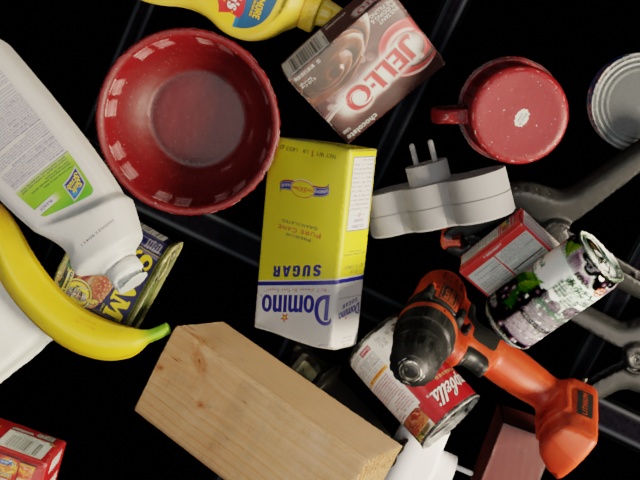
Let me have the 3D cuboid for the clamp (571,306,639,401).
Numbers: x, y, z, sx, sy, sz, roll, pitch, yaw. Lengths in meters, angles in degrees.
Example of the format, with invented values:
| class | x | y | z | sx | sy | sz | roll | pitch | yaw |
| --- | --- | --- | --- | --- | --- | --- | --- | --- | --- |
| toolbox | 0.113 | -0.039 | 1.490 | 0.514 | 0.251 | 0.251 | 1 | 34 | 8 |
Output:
| class | x | y | z | sx | sy | sz | roll | pitch | yaw |
| --- | --- | --- | --- | --- | --- | --- | --- | --- | --- |
| clamp | 0.276 | 0.112 | 0.959 | 0.171 | 0.039 | 0.120 | 7 | 108 | 10 |

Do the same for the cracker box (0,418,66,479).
| class | x | y | z | sx | sy | sz | roll | pitch | yaw |
| --- | --- | --- | --- | --- | --- | --- | --- | --- | --- |
| cracker box | -0.351 | 0.270 | 1.023 | 0.164 | 0.072 | 0.214 | 18 | 102 | 3 |

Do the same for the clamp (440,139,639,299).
| class | x | y | z | sx | sy | sz | roll | pitch | yaw |
| --- | --- | --- | --- | --- | --- | --- | --- | --- | --- |
| clamp | 0.211 | -0.019 | 0.930 | 0.210 | 0.036 | 0.164 | 2 | 115 | 9 |

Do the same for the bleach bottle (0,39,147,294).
| class | x | y | z | sx | sy | sz | roll | pitch | yaw |
| --- | --- | --- | --- | --- | --- | --- | --- | --- | --- |
| bleach bottle | -0.240 | -0.053 | 0.922 | 0.102 | 0.068 | 0.251 | -40 | 79 | 5 |

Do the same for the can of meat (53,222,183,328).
| class | x | y | z | sx | sy | sz | roll | pitch | yaw |
| --- | --- | --- | --- | --- | --- | --- | --- | --- | --- |
| can of meat | -0.187 | 0.027 | 0.972 | 0.084 | 0.057 | 0.102 | 30 | 100 | 2 |

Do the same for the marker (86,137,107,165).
| class | x | y | z | sx | sy | sz | roll | pitch | yaw |
| --- | --- | --- | --- | --- | --- | --- | --- | --- | --- |
| marker | -0.180 | -0.064 | 0.973 | 0.121 | 0.020 | 0.020 | 30 | 101 | 0 |

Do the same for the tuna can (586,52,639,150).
| class | x | y | z | sx | sy | sz | roll | pitch | yaw |
| --- | --- | --- | --- | --- | --- | --- | --- | --- | --- |
| tuna can | 0.274 | -0.119 | 0.918 | 0.086 | 0.033 | 0.086 | 1 | 100 | 4 |

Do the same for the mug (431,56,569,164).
| class | x | y | z | sx | sy | sz | roll | pitch | yaw |
| --- | --- | --- | --- | --- | --- | --- | --- | --- | --- |
| mug | 0.153 | -0.108 | 0.906 | 0.117 | 0.081 | 0.093 | 1 | 100 | 5 |

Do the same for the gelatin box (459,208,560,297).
| class | x | y | z | sx | sy | sz | roll | pitch | yaw |
| --- | --- | --- | --- | --- | --- | --- | --- | --- | --- |
| gelatin box | 0.177 | 0.027 | 0.922 | 0.089 | 0.030 | 0.073 | 40 | 120 | -15 |

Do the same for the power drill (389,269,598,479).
| class | x | y | z | sx | sy | sz | roll | pitch | yaw |
| --- | --- | --- | --- | --- | --- | --- | --- | --- | --- |
| power drill | 0.144 | 0.113 | 0.892 | 0.187 | 0.184 | 0.057 | 39 | 115 | -1 |

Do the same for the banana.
| class | x | y | z | sx | sy | sz | roll | pitch | yaw |
| --- | --- | --- | --- | --- | --- | --- | --- | --- | --- |
| banana | -0.227 | 0.049 | 0.936 | 0.198 | 0.037 | 0.069 | 35 | 79 | 0 |

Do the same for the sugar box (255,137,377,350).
| class | x | y | z | sx | sy | sz | roll | pitch | yaw |
| --- | --- | --- | --- | --- | --- | --- | --- | --- | --- |
| sugar box | -0.006 | 0.001 | 0.939 | 0.093 | 0.048 | 0.176 | 13 | 101 | 38 |

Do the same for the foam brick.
| class | x | y | z | sx | sy | sz | roll | pitch | yaw |
| --- | --- | --- | --- | --- | --- | --- | --- | --- | --- |
| foam brick | 0.176 | 0.200 | 0.975 | 0.051 | 0.053 | 0.078 | 19 | 102 | 1 |

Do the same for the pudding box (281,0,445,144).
| class | x | y | z | sx | sy | sz | roll | pitch | yaw |
| --- | --- | --- | --- | --- | --- | --- | --- | --- | --- |
| pudding box | 0.037 | -0.151 | 0.911 | 0.113 | 0.039 | 0.090 | -38 | 126 | 12 |

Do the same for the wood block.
| class | x | y | z | sx | sy | sz | roll | pitch | yaw |
| --- | --- | --- | --- | --- | --- | --- | --- | --- | --- |
| wood block | -0.046 | 0.164 | 0.931 | 0.206 | 0.090 | 0.090 | 32 | 102 | 21 |

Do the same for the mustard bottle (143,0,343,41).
| class | x | y | z | sx | sy | sz | roll | pitch | yaw |
| --- | --- | --- | --- | --- | --- | --- | --- | --- | --- |
| mustard bottle | -0.070 | -0.225 | 0.915 | 0.191 | 0.058 | 0.096 | 22 | 102 | 0 |

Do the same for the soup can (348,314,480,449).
| class | x | y | z | sx | sy | sz | roll | pitch | yaw |
| --- | --- | --- | --- | --- | --- | --- | --- | --- | --- |
| soup can | 0.082 | 0.124 | 0.945 | 0.068 | 0.068 | 0.102 | -47 | 70 | 11 |

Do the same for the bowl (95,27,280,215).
| class | x | y | z | sx | sy | sz | roll | pitch | yaw |
| --- | --- | --- | --- | --- | --- | --- | --- | --- | --- |
| bowl | -0.112 | -0.105 | 0.941 | 0.162 | 0.055 | 0.162 | 1 | 101 | 5 |
